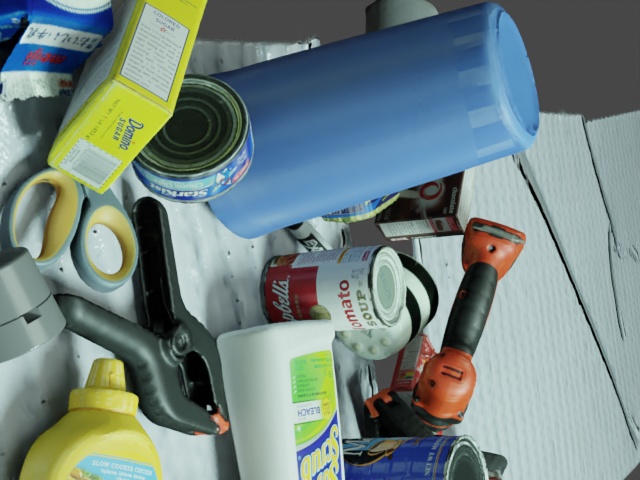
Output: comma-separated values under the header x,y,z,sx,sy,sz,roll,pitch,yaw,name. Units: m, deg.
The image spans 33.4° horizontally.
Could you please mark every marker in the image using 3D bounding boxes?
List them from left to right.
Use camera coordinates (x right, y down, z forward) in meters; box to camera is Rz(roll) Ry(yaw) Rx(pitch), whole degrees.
x,y,z,sx,sy,sz,roll,pitch,yaw,name
-0.006,0.001,0.942,0.121,0.020,0.020,48,43,-48,marker

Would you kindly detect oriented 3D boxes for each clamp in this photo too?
x,y,z,sx,sy,sz,roll,pitch,yaw,name
-0.112,0.070,0.703,0.120,0.039,0.171,-42,117,-47,clamp
0.090,0.242,0.992,0.036,0.165,0.210,-24,83,-38,clamp

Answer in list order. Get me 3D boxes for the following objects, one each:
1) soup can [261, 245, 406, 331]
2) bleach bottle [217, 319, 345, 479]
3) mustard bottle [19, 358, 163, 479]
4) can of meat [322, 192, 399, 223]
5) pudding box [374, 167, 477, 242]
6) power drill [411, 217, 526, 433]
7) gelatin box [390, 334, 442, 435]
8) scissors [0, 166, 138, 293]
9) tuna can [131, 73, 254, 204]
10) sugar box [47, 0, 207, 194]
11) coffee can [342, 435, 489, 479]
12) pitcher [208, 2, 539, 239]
x,y,z,sx,sy,sz,roll,pitch,yaw,name
0.012,0.042,0.877,0.068,0.102,0.068,19,68,-60,soup can
-0.015,0.189,0.803,0.102,0.068,0.251,3,76,-60,bleach bottle
-0.133,0.163,0.616,0.096,0.058,0.191,27,60,-49,mustard bottle
0.032,-0.068,0.992,0.102,0.058,0.084,-34,115,-59,can of meat
0.112,-0.055,1.104,0.039,0.090,0.113,52,40,-46,pudding box
0.136,0.086,1.008,0.184,0.057,0.187,93,16,-70,power drill
0.107,0.154,1.112,0.089,0.030,0.073,60,35,-36,gelatin box
-0.137,-0.049,0.679,0.096,0.016,0.201,40,45,-22,scissors
-0.088,-0.070,0.722,0.034,0.086,0.086,88,9,-63,tuna can
-0.111,-0.122,0.665,0.048,0.094,0.176,31,46,-21,sugar box
0.058,0.214,0.882,0.102,0.140,0.103,23,64,-59,coffee can
0.036,-0.092,0.802,0.145,0.243,0.149,55,32,-39,pitcher
